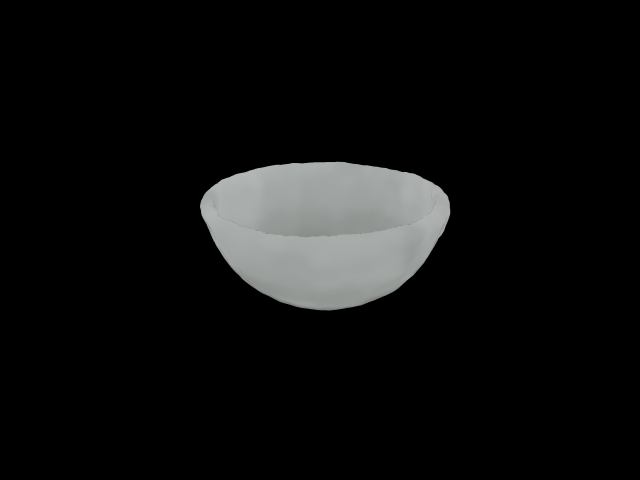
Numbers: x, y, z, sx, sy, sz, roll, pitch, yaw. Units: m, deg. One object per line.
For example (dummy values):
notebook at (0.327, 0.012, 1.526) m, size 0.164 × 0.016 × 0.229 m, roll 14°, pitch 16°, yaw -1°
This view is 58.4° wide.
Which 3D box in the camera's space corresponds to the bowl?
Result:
bowl at (0.004, 0.001, 0.400) m, size 0.167 × 0.075 × 0.167 m, roll 0°, pitch 23°, yaw 0°
